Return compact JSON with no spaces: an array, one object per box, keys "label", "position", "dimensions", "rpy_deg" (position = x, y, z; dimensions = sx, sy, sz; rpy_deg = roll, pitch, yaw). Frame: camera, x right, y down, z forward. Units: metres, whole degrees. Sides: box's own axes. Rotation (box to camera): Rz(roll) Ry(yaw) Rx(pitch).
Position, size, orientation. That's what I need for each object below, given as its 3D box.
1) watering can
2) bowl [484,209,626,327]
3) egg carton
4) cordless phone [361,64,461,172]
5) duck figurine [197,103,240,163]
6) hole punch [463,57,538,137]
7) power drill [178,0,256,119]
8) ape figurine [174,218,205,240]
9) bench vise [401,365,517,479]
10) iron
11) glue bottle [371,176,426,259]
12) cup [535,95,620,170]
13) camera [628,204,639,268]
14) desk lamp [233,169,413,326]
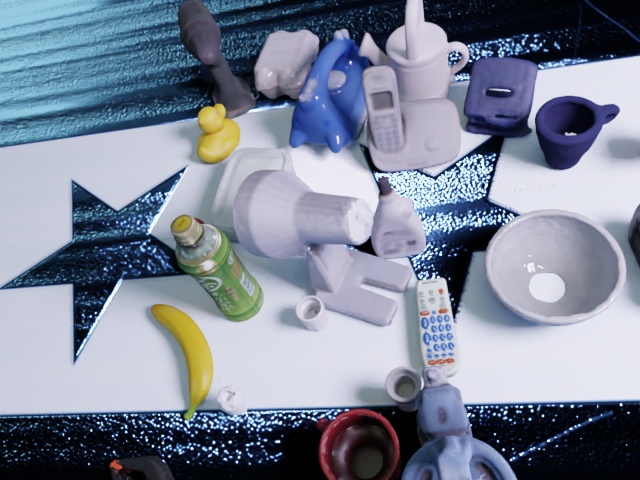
[{"label":"watering can","position":[0.152,-0.312,0.946],"dimensions":[0.172,0.194,0.101],"rpy_deg":[-14,56,7]},{"label":"bowl","position":[0.302,0.046,0.749],"dimensions":[0.167,0.075,0.167],"rpy_deg":[-7,57,11]},{"label":"egg carton","position":[-0.063,-0.340,1.101],"dimensions":[0.107,0.069,0.150],"rpy_deg":[5,60,19]},{"label":"cordless phone","position":[0.138,-0.195,0.881],"dimensions":[0.147,0.185,0.094],"rpy_deg":[-9,56,10]},{"label":"duck figurine","position":[-0.195,-0.199,1.038],"dimensions":[0.077,0.086,0.105],"rpy_deg":[15,64,24]},{"label":"hole punch","position":[0.290,-0.228,0.917],"dimensions":[0.108,0.091,0.101],"rpy_deg":[10,62,21]},{"label":"power drill","position":[-0.192,-0.327,1.044],"dimensions":[0.075,0.209,0.229],"rpy_deg":[-26,55,-1]},{"label":"ape figurine","position":[-0.207,-0.007,0.916],"dimensions":[0.076,0.092,0.078],"rpy_deg":[8,61,21]},{"label":"bench vise","position":[0.125,0.229,0.594],"dimensions":[0.121,0.220,0.207],"rpy_deg":[-27,55,-2]},{"label":"iron","position":[0.023,-0.280,0.994],"dimensions":[0.118,0.142,0.258],"rpy_deg":[10,62,21]},{"label":"glue bottle","position":[0.102,-0.033,0.795],"dimensions":[0.078,0.173,0.037],"rpy_deg":[-8,57,11]},{"label":"cup","position":[0.374,-0.154,0.844],"dimensions":[0.117,0.095,0.091],"rpy_deg":[-16,55,6]},{"label":"camera","position":[0.477,0.006,0.709],"dimensions":[0.136,0.101,0.143],"rpy_deg":[-12,56,8]},{"label":"desk lamp","position":[0.007,0.003,0.775],"dimensions":[0.202,0.214,0.118],"rpy_deg":[15,64,24]}]
